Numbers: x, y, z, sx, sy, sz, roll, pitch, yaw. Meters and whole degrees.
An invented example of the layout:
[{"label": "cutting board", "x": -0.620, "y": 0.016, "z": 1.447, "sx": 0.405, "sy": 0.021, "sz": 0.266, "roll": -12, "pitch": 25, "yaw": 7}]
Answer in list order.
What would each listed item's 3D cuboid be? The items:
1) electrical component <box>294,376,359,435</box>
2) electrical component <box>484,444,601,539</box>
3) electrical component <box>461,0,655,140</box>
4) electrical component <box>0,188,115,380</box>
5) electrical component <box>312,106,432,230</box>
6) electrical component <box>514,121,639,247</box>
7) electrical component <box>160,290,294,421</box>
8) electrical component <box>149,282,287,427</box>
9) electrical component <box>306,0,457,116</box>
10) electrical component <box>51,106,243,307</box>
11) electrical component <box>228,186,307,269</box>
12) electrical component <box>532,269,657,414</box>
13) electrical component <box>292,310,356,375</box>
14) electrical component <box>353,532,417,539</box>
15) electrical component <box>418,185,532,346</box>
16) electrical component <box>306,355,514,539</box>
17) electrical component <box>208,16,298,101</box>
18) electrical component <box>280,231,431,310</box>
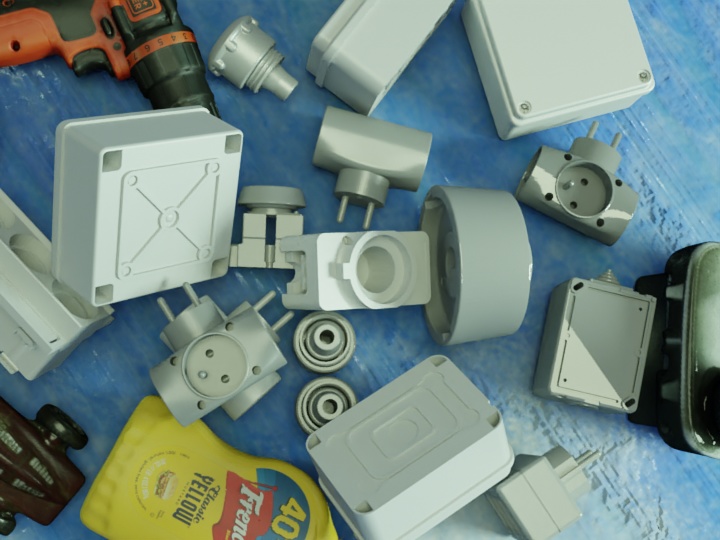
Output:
[{"label": "electrical component", "x": -0.022, "y": 0.093, "z": 0.722, "sx": 0.043, "sy": 0.062, "sz": 0.043, "roll": 1, "pitch": 81, "yaw": -5}, {"label": "electrical component", "x": 0.129, "y": 0.144, "z": 0.726, "sx": 0.077, "sy": 0.065, "sz": 0.047, "roll": -33, "pitch": 86, "yaw": -9}, {"label": "electrical component", "x": 0.141, "y": -0.161, "z": 0.776, "sx": 0.109, "sy": 0.056, "sz": 0.108, "roll": -15, "pitch": 83, "yaw": -7}, {"label": "electrical component", "x": -0.233, "y": 0.008, "z": 0.712, "sx": 0.121, "sy": 0.079, "sz": 0.063, "roll": 46, "pitch": 110, "yaw": 3}, {"label": "electrical component", "x": 0.004, "y": -0.068, "z": 0.757, "sx": 0.077, "sy": 0.044, "sz": 0.079, "roll": 15, "pitch": 81, "yaw": -3}, {"label": "electrical component", "x": 0.162, "y": -0.069, "z": 0.770, "sx": 0.077, "sy": 0.044, "sz": 0.079, "roll": 27, "pitch": 80, "yaw": -1}, {"label": "electrical component", "x": -0.081, "y": 0.048, "z": 0.733, "sx": 0.079, "sy": 0.044, "sz": 0.077, "roll": -42, "pitch": 87, "yaw": -9}, {"label": "electrical component", "x": -0.100, "y": 0.046, "z": 0.685, "sx": 0.077, "sy": 0.044, "sz": 0.079, "roll": -32, "pitch": 86, "yaw": -5}, {"label": "electrical component", "x": 0.018, "y": -0.172, "z": 0.757, "sx": 0.057, "sy": 0.078, "sz": 0.113, "roll": 37, "pitch": 81, "yaw": -2}, {"label": "electrical component", "x": -0.137, "y": -0.043, "z": 0.691, "sx": 0.109, "sy": 0.056, "sz": 0.108, "roll": -15, "pitch": 125, "yaw": -42}, {"label": "electrical component", "x": -0.062, "y": -0.029, "z": 0.746, "sx": 0.066, "sy": 0.048, "sz": 0.055, "roll": 2, "pitch": 89, "yaw": -5}, {"label": "electrical component", "x": 0.161, "y": 0.047, "z": 0.745, "sx": 0.062, "sy": 0.061, "sz": 0.096, "roll": 13, "pitch": 81, "yaw": -3}, {"label": "electrical component", "x": -0.024, "y": 0.048, "z": 0.728, "sx": 0.043, "sy": 0.062, "sz": 0.043, "roll": 1, "pitch": 81, "yaw": -4}, {"label": "electrical component", "x": 0.011, "y": 0.164, "z": 0.725, "sx": 0.048, "sy": 0.048, "sz": 0.062, "roll": -44, "pitch": 75, "yaw": -9}, {"label": "electrical component", "x": 0.081, "y": -0.004, "z": 0.725, "sx": 0.060, "sy": 0.108, "sz": 0.108, "roll": -2, "pitch": 82, "yaw": -11}, {"label": "electrical component", "x": 0.033, "y": 0.119, "z": 0.688, "sx": 0.113, "sy": 0.057, "sz": 0.078, "roll": -32, "pitch": 46, "yaw": -13}, {"label": "electrical component", "x": -0.073, "y": -0.146, "z": 0.763, "sx": 0.062, "sy": 0.048, "sz": 0.048, "roll": 38, "pitch": 80, "yaw": -6}, {"label": "electrical component", "x": 0.000, "y": 0.000, "z": 0.720, "sx": 0.089, "sy": 0.056, "sz": 0.050, "roll": -2, "pitch": 91, "yaw": -34}]
